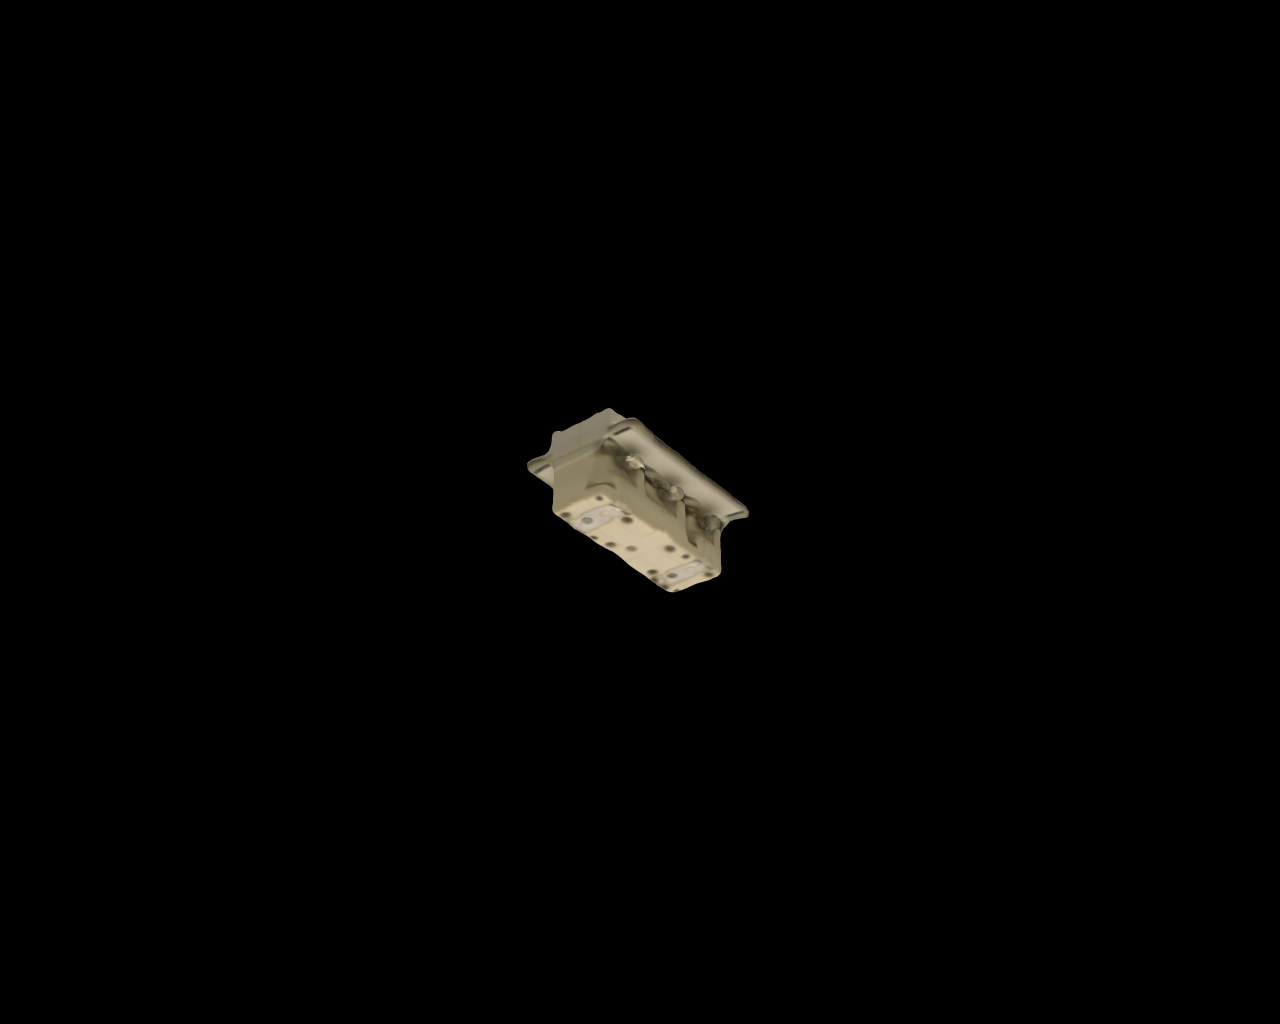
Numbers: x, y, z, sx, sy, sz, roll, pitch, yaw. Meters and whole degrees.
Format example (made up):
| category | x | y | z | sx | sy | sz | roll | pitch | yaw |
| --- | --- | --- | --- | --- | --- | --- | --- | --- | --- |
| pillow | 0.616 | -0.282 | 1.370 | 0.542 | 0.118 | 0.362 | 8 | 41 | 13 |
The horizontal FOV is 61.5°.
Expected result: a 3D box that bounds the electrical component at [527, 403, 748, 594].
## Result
| category | x | y | z | sx | sy | sz | roll | pitch | yaw |
| --- | --- | --- | --- | --- | --- | --- | --- | --- | --- |
| electrical component | 0.001 | -0.003 | 0.650 | 0.078 | 0.063 | 0.121 | -22 | -39 | 30 |
